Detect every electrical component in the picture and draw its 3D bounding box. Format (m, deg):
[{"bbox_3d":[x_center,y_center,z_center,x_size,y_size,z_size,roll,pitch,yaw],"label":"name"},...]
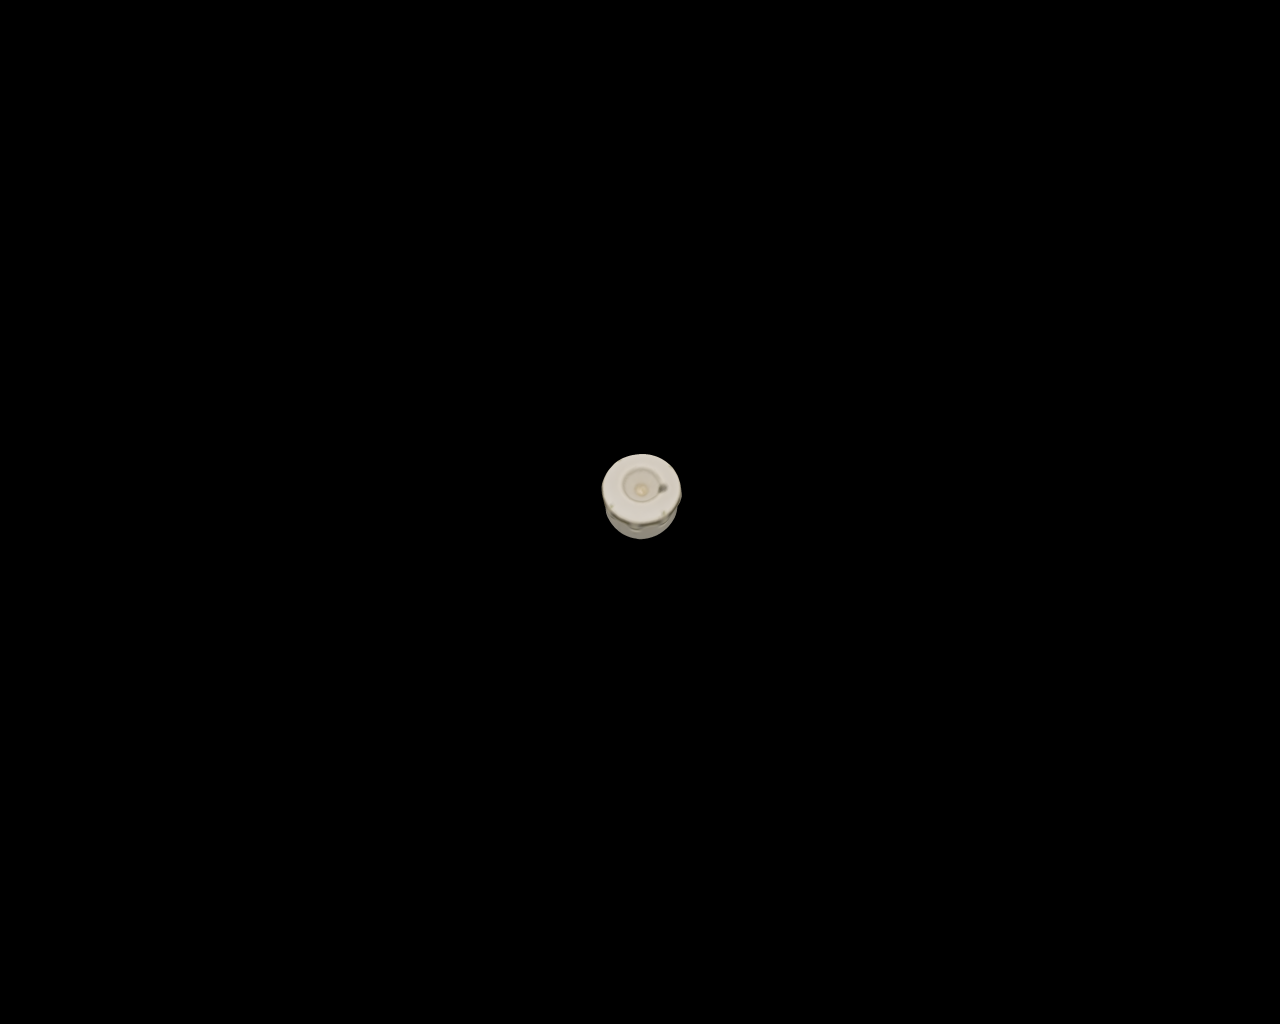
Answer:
[{"bbox_3d":[0.001,-0.003,0.650,0.048,0.048,0.062,0,-26,0],"label":"electrical component"}]
